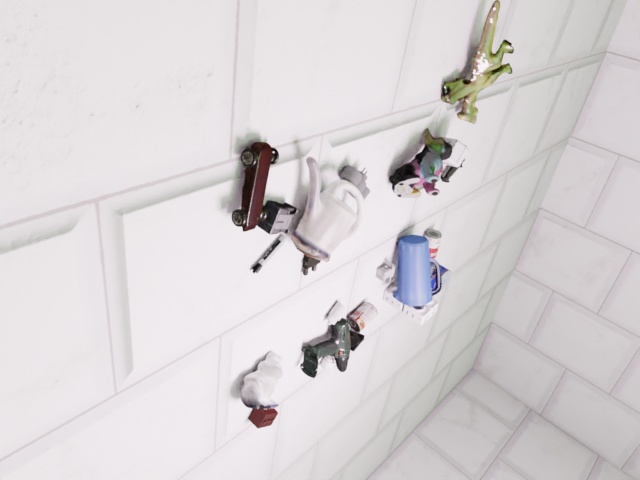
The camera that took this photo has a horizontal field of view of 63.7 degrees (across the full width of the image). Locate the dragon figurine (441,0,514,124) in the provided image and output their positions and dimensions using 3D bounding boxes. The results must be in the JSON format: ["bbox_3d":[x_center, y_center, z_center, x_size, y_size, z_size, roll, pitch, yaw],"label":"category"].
[{"bbox_3d":[0.477,-0.520,1.612,0.244,0.124,0.402,-44,146,-7],"label":"dragon figurine"}]

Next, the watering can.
[{"bbox_3d":[0.004,-0.067,1.324,0.224,0.105,0.343,-56,145,0],"label":"watering can"}]

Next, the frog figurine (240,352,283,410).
[{"bbox_3d":[-0.172,0.415,1.524,0.136,0.122,0.162,23,62,-50],"label":"frog figurine"}]
